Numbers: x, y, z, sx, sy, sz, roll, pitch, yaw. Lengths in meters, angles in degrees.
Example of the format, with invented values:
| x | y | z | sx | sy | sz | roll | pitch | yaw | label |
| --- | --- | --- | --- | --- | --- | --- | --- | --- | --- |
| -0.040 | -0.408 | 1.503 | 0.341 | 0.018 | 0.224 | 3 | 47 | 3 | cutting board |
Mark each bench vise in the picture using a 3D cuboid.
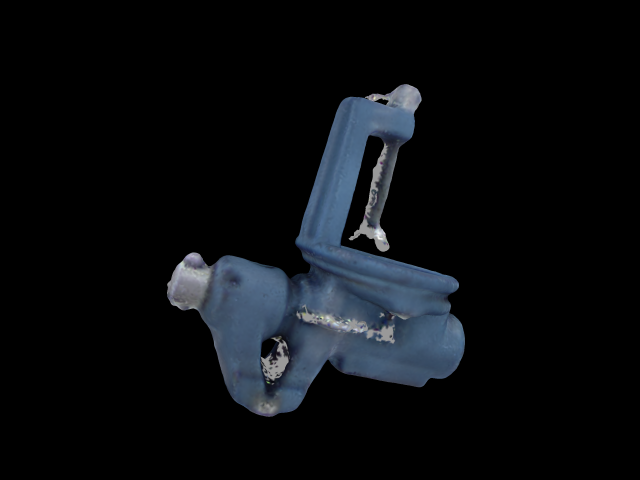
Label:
| x | y | z | sx | sy | sz | roll | pitch | yaw | label |
| --- | --- | --- | --- | --- | --- | --- | --- | --- | --- |
| 0.010 | 0.003 | 0.390 | 0.208 | 0.220 | 0.121 | -5 | 9 | -35 | bench vise |
